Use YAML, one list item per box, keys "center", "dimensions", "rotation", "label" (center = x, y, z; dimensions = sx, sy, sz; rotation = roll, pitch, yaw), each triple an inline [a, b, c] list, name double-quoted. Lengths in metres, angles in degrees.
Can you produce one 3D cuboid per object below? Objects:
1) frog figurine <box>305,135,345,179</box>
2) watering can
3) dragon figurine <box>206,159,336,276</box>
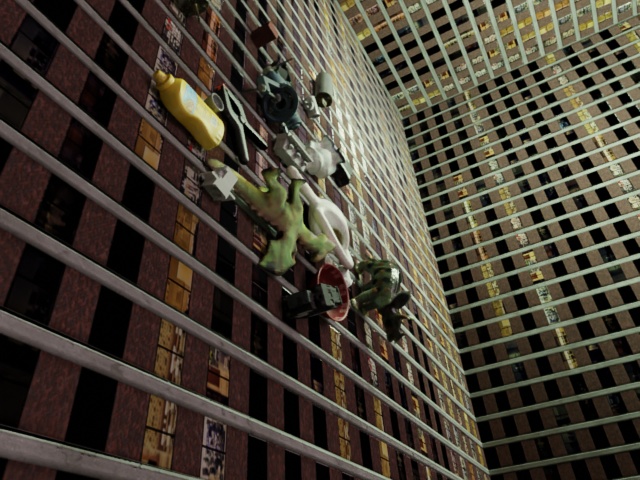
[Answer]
- center: [-0.013, -0.264, 1.727]
  dimensions: [0.162, 0.123, 0.135]
  rotation: [-39, 120, -31]
  label: "frog figurine"
- center: [0.005, -0.075, 1.482]
  dimensions: [0.345, 0.104, 0.227]
  rotation: [60, 6, -12]
  label: "watering can"
- center: [-0.110, -0.036, 1.246]
  dimensions: [0.408, 0.121, 0.247]
  rotation: [14, 61, -46]
  label: "dragon figurine"
